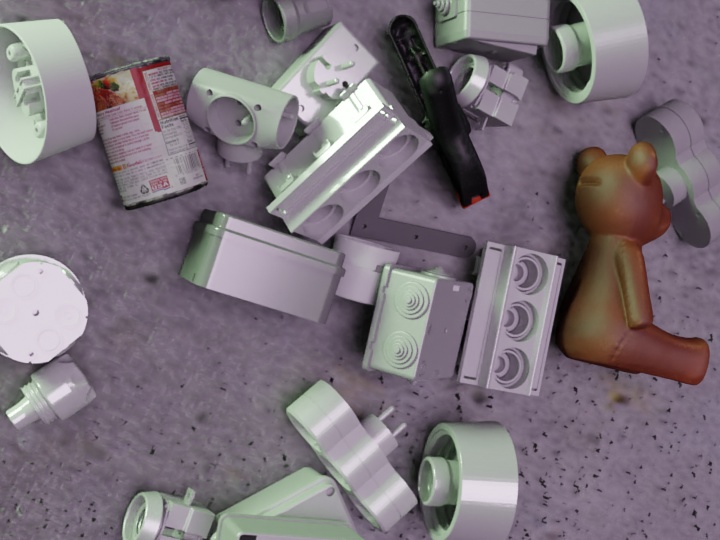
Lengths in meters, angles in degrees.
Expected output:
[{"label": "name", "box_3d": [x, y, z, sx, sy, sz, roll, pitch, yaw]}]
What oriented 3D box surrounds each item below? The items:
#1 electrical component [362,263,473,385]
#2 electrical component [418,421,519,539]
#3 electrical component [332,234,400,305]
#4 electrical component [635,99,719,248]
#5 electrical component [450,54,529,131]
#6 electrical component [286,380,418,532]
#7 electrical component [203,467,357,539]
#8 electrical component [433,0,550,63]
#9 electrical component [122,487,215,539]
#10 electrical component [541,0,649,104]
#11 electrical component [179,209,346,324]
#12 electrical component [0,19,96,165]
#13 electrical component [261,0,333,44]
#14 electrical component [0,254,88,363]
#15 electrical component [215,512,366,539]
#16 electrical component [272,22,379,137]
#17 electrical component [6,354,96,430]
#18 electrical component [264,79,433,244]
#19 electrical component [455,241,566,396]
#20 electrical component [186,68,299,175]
[{"label": "electrical component", "box_3d": [0.050, 0.044, 0.888, 0.100, 0.048, 0.099, 7, 96, -63]}, {"label": "electrical component", "box_3d": [0.083, 0.179, 0.907, 0.060, 0.108, 0.108, 6, 91, -16]}, {"label": "electrical component", "box_3d": [0.000, 0.000, 0.889, 0.055, 0.055, 0.047, 15, 95, -22]}, {"label": "electrical component", "box_3d": [0.292, -0.081, 1.002, 0.074, 0.052, 0.138, -31, 104, -17]}, {"label": "electrical component", "box_3d": [0.107, -0.155, 0.928, 0.055, 0.048, 0.066, 24, 84, -29]}, {"label": "electrical component", "box_3d": [0.006, 0.145, 0.901, 0.074, 0.052, 0.138, -40, 107, -15]}, {"label": "electrical component", "box_3d": [-0.063, 0.221, 0.875, 0.113, 0.057, 0.078, -26, 102, -18]}, {"label": "electrical component", "box_3d": [0.106, -0.213, 0.915, 0.096, 0.062, 0.061, 0, 93, -22]}, {"label": "electrical component", "box_3d": [-0.153, 0.202, 0.846, 0.055, 0.048, 0.066, 23, 84, -29]}, {"label": "electrical component", "box_3d": [0.194, -0.196, 0.930, 0.060, 0.108, 0.108, -15, 99, -14]}, {"label": "electrical component", "box_3d": [-0.076, -0.004, 0.846, 0.113, 0.078, 0.057, 18, 89, -22]}, {"label": "electrical component", "box_3d": [-0.231, -0.129, 0.770, 0.064, 0.099, 0.099, -19, 100, -26]}, {"label": "electrical component", "box_3d": [-0.050, -0.208, 0.866, 0.046, 0.040, 0.040, -23, 101, -25]}, {"label": "electrical component", "box_3d": [-0.242, 0.029, 0.796, 0.080, 0.051, 0.080, -1, 94, -22]}, {"label": "electrical component", "box_3d": [-0.058, 0.246, 0.816, 0.109, 0.056, 0.108, 10, 89, -22]}, {"label": "electrical component", "box_3d": [-0.025, -0.153, 0.859, 0.047, 0.076, 0.083, 44, 77, -18]}, {"label": "electrical component", "box_3d": [-0.234, 0.096, 0.808, 0.062, 0.043, 0.043, -35, 105, -15]}, {"label": "electrical component", "box_3d": [-0.013, -0.086, 0.846, 0.121, 0.063, 0.079, -41, 150, 18]}, {"label": "electrical component", "box_3d": [0.126, 0.042, 0.937, 0.079, 0.063, 0.121, 12, 89, -22]}, {"label": "electrical component", "box_3d": [-0.093, -0.111, 0.844, 0.077, 0.044, 0.079, 19, 128, 11]}]
